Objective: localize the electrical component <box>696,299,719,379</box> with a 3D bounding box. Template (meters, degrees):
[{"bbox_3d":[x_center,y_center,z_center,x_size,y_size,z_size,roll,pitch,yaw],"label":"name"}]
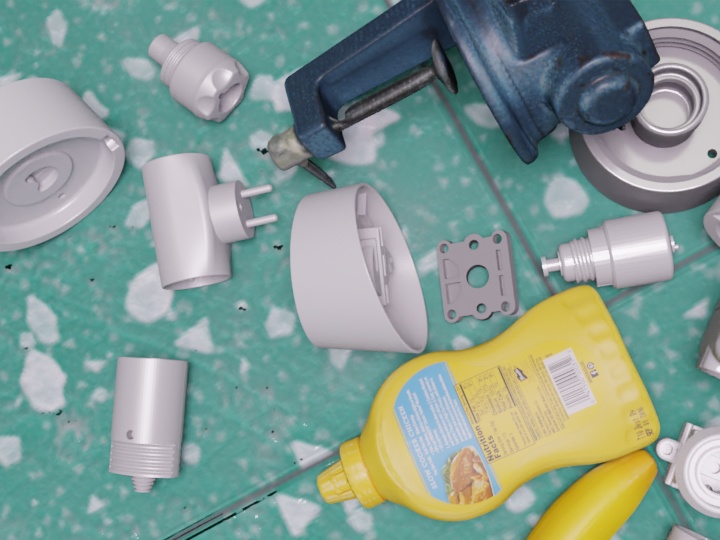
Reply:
[{"bbox_3d":[0.216,0.035,0.570,0.054,0.095,0.059,23,89,12],"label":"electrical component"}]

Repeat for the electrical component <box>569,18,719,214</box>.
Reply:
[{"bbox_3d":[0.173,-0.089,0.609,0.108,0.060,0.108,-1,84,11],"label":"electrical component"}]

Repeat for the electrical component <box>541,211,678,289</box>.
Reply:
[{"bbox_3d":[0.144,-0.009,0.617,0.078,0.040,0.040,-10,83,10],"label":"electrical component"}]

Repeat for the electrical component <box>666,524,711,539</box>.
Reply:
[{"bbox_3d":[0.192,0.192,0.585,0.079,0.044,0.077,25,90,12],"label":"electrical component"}]

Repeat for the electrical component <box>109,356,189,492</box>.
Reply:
[{"bbox_3d":[-0.130,0.095,0.658,0.043,0.043,0.081,3,85,11],"label":"electrical component"}]

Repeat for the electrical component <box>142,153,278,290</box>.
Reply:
[{"bbox_3d":[-0.090,-0.033,0.663,0.079,0.043,0.077,-12,83,9],"label":"electrical component"}]

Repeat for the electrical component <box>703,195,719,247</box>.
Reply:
[{"bbox_3d":[0.246,-0.028,0.568,0.108,0.108,0.060,30,85,12],"label":"electrical component"}]

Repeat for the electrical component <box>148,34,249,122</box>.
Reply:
[{"bbox_3d":[-0.105,-0.124,0.675,0.062,0.043,0.043,37,92,13],"label":"electrical component"}]

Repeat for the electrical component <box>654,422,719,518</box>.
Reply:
[{"bbox_3d":[0.196,0.109,0.587,0.066,0.055,0.048,21,89,12],"label":"electrical component"}]

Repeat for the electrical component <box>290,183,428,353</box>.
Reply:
[{"bbox_3d":[0.000,0.000,0.616,0.064,0.099,0.099,-5,84,16],"label":"electrical component"}]

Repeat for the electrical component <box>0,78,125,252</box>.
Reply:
[{"bbox_3d":[-0.207,-0.069,0.659,0.108,0.108,0.060,-41,73,5],"label":"electrical component"}]
